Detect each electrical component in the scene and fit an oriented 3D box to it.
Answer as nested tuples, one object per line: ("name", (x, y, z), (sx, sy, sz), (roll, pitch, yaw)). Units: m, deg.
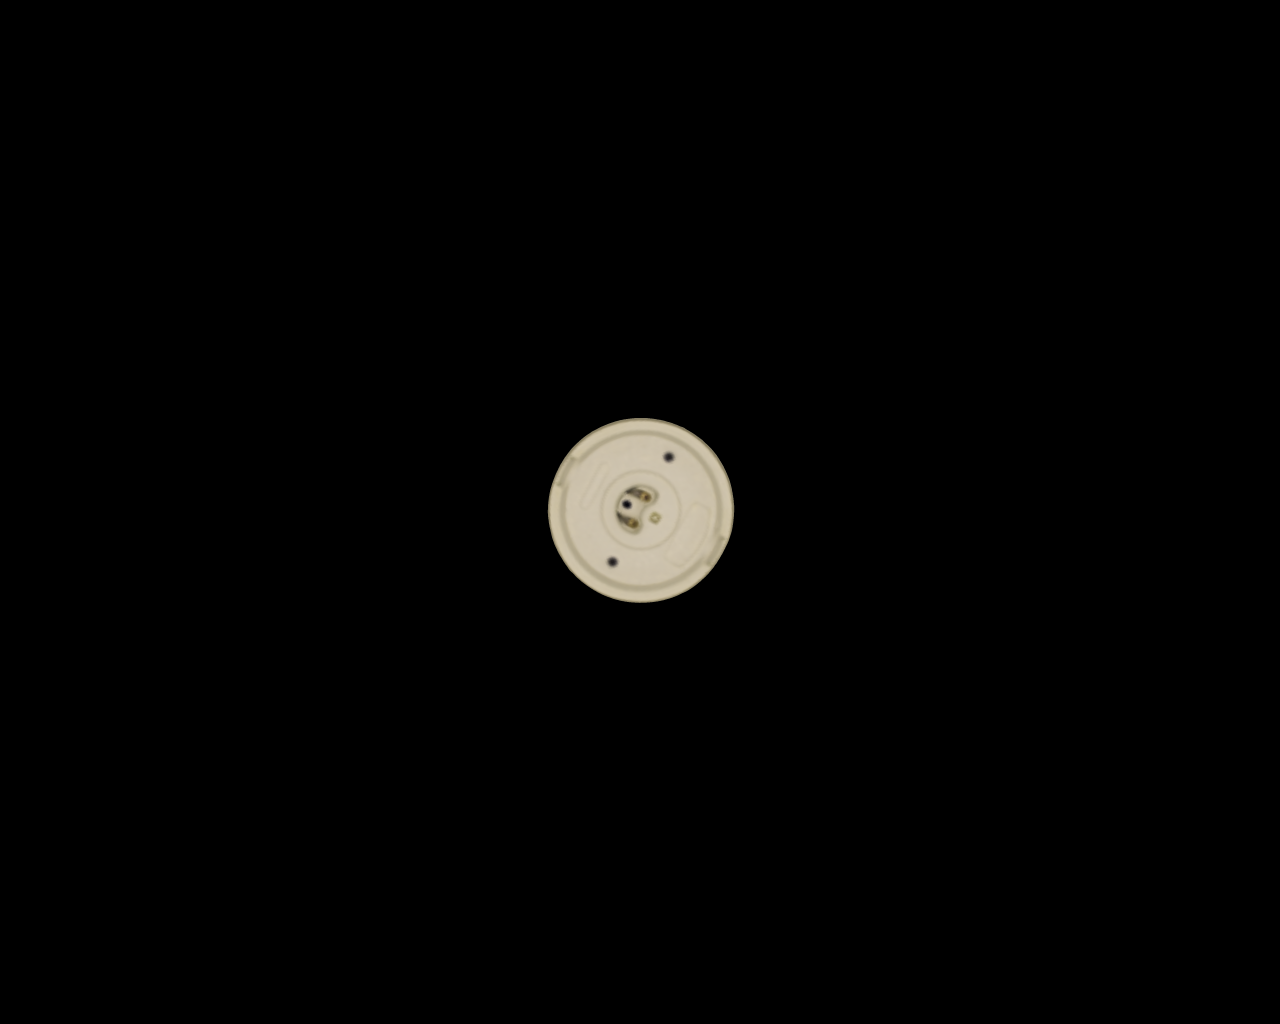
("electrical component", (0.001, -0.003, 0.650), (0.108, 0.108, 0.060), (0, 4, 0))
